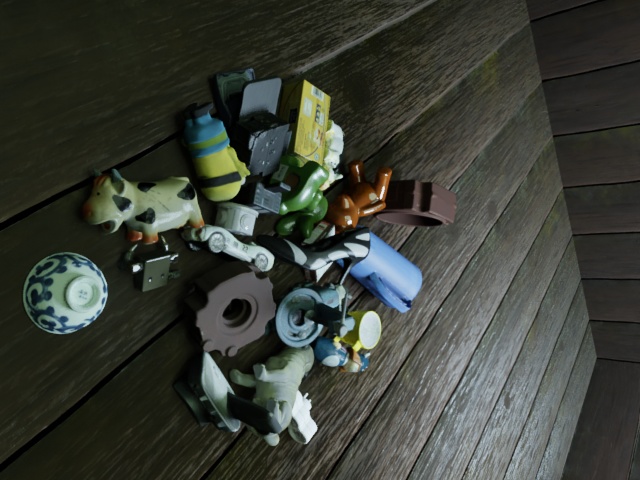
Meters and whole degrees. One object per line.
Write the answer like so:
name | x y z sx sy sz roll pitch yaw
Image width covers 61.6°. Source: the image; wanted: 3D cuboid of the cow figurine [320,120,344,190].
cow figurine | 0.018 -0.191 1.262 0.098 0.068 0.167 16 77 -55

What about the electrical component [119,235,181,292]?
electrical component | -0.285 0.040 0.908 0.102 0.045 0.078 -24 135 -45

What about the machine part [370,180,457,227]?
machine part | 0.239 -0.091 1.412 0.201 0.201 0.087 14 80 -49

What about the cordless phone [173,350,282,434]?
cordless phone | -0.155 0.277 0.939 0.089 0.184 0.146 -44 121 -36

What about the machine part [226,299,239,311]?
machine part | -0.162 0.096 1.054 0.139 0.039 0.084 1 82 -49

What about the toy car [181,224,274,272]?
toy car | -0.172 0.015 1.016 0.201 0.074 0.056 30 69 -45

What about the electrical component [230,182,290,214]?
electrical component | -0.112 -0.082 1.059 0.074 0.119 0.047 23 71 -50

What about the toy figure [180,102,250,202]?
toy figure | -0.202 -0.157 0.986 0.089 0.082 0.179 -35 122 -26

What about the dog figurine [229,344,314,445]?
dog figurine | -0.068 0.300 1.084 0.190 0.121 0.172 -4 86 -51

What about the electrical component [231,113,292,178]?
electrical component | -0.116 -0.187 1.067 0.134 0.058 0.114 -30 148 -45

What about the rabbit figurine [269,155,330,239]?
rabbit figurine | -0.030 -0.080 1.164 0.170 0.121 0.159 42 60 -58

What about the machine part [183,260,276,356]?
machine part | -0.161 0.126 0.985 0.179 0.056 0.179 -19 123 -33

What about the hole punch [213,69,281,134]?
hole punch | -0.149 -0.276 1.064 0.142 0.092 0.115 -33 145 -49

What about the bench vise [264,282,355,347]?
bench vise | -0.005 0.151 1.097 0.223 0.241 0.128 -3 97 -34

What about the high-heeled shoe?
high-heeled shoe | -0.002 -0.003 1.109 0.248 0.086 0.145 28 80 -29

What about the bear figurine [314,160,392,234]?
bear figurine | 0.075 -0.097 1.276 0.196 0.120 0.131 -32 132 -45

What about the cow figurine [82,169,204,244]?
cow figurine | -0.289 -0.061 0.875 0.195 0.086 0.127 -21 110 -46

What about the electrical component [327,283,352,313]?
electrical component | 0.044 0.140 1.308 0.094 0.021 0.063 34 63 -44

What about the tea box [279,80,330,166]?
tea box | -0.038 -0.253 1.193 0.098 0.068 0.169 22 73 -47

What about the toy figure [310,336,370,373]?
toy figure | 0.045 0.262 1.204 0.154 0.064 0.058 26 63 -21
